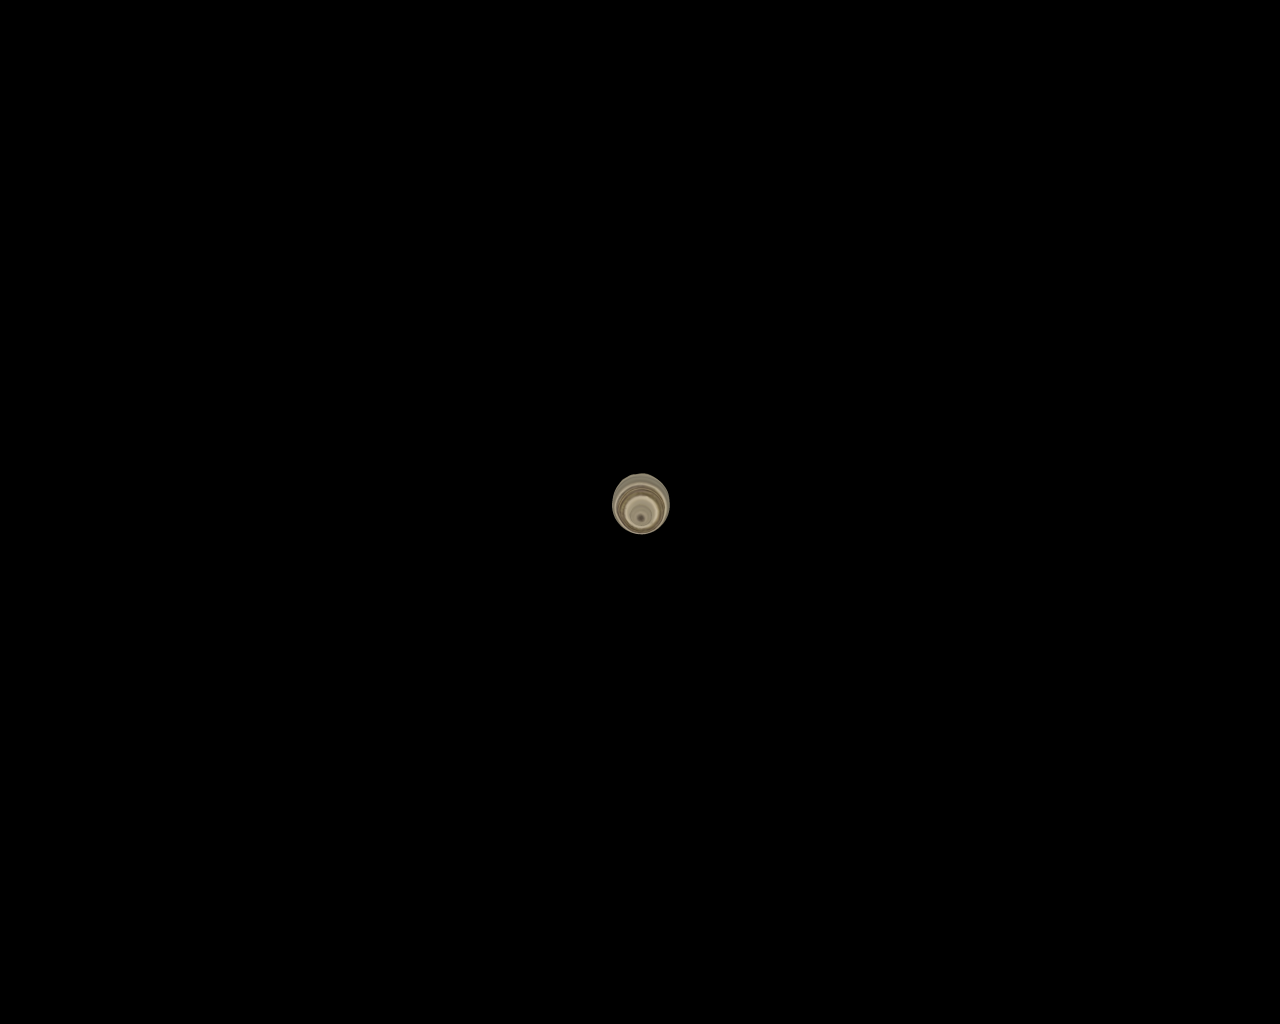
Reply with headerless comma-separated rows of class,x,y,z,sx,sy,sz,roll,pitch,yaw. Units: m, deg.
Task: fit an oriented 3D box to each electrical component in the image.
electrical component,0.001,-0.003,0.650,0.035,0.035,0.061,0,12,0
